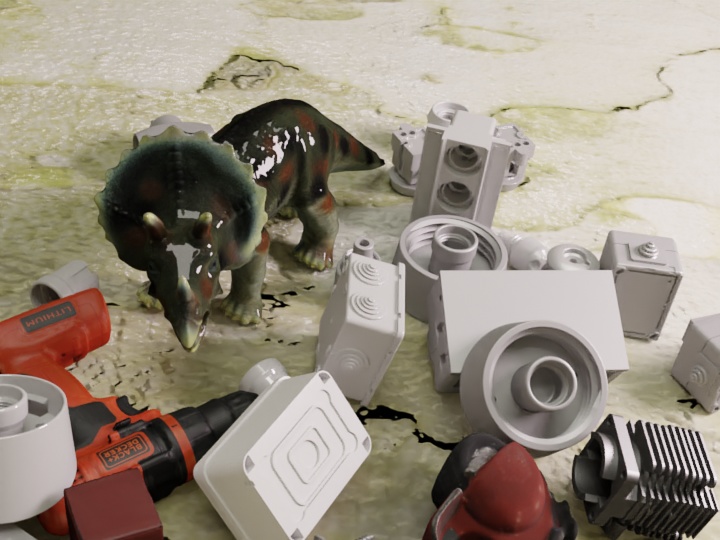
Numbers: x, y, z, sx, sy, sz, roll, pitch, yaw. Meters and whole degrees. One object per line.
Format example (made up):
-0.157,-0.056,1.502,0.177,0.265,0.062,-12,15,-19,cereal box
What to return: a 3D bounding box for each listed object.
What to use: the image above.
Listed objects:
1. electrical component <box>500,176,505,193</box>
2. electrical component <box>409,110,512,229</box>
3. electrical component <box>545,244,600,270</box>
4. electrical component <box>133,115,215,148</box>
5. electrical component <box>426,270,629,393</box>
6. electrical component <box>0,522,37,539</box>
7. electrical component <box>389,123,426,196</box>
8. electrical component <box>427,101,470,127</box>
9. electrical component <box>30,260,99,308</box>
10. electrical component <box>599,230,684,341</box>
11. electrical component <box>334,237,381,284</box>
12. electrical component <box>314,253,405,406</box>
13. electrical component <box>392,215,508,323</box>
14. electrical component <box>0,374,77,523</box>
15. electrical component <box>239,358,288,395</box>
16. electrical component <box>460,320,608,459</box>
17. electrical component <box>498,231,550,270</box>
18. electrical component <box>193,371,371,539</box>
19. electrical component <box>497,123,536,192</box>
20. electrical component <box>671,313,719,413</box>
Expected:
0.115,-0.088,1.092,0.055,0.045,0.045,16,40,10,electrical component
0.096,-0.085,1.024,0.079,0.121,0.063,14,40,7,electrical component
0.187,0.011,0.973,0.048,0.062,0.048,5,40,-4,electrical component
-0.191,-0.130,1.088,0.077,0.044,0.079,-10,43,-21,electrical component
0.137,0.052,0.902,0.150,0.061,0.089,0,67,-10,electrical component
-0.277,0.187,0.683,0.150,0.061,0.089,26,43,20,electrical component
0.056,-0.109,1.097,0.048,0.055,0.066,-13,45,-24,electrical component
0.093,-0.146,1.148,0.048,0.055,0.066,-4,42,-15,electrical component
-0.249,0.017,0.909,0.040,0.040,0.046,23,37,17,electrical component
0.246,0.006,0.962,0.062,0.096,0.061,8,40,-1,electrical component
0.000,0.000,0.953,0.043,0.062,0.043,5,40,-4,electrical component
-0.001,0.046,0.872,0.048,0.099,0.099,16,39,-11,electrical component
0.082,-0.006,0.976,0.108,0.060,0.108,5,40,-4,electrical component
-0.238,0.112,0.707,0.099,0.064,0.099,4,21,-1,electrical component
-0.066,0.099,0.844,0.040,0.040,0.046,-25,56,-34,electrical component
0.136,0.089,0.820,0.108,0.060,0.108,2,79,-10,electrical component
0.155,-0.017,1.023,0.035,0.035,0.061,-22,46,-32,electrical component
-0.054,0.133,0.764,0.057,0.078,0.113,-17,21,41,electrical component
0.151,-0.116,1.122,0.048,0.055,0.066,-11,44,-22,electrical component
0.313,0.073,0.921,0.096,0.061,0.061,-15,45,-25,electrical component
